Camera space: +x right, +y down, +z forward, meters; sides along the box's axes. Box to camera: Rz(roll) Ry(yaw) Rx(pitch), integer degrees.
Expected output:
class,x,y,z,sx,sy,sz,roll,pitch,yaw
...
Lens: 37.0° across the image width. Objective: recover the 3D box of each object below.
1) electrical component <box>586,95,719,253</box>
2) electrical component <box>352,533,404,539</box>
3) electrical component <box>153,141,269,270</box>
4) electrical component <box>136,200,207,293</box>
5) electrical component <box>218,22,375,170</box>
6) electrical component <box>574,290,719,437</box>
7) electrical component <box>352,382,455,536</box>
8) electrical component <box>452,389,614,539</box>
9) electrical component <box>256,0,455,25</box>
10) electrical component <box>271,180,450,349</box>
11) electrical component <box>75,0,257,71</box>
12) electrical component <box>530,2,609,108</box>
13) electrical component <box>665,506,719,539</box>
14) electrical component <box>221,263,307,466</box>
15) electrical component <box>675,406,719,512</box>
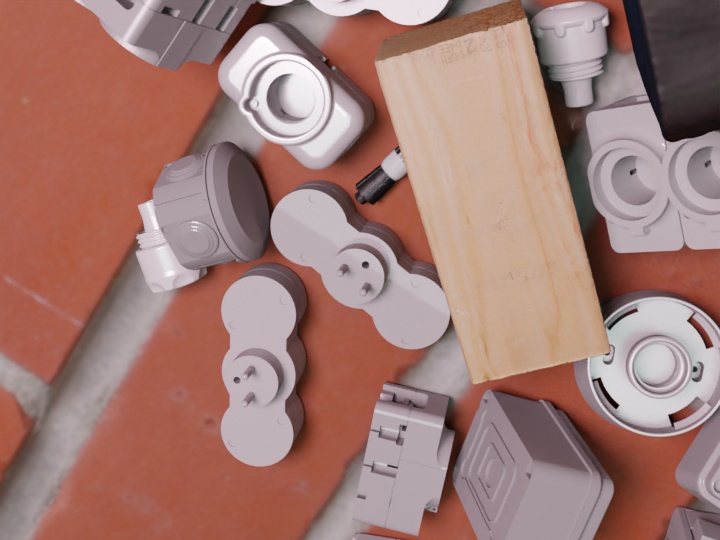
class,x,y,z,sx,sy,sz,roll,pitch,yaw
electrical component,0.214,-0.062,0.625,0.150,0.062,0.089,-2,107,45
electrical component,0.018,0.248,0.774,0.061,0.061,0.096,7,105,8
electrical component,-0.096,-0.041,0.710,0.051,0.080,0.080,-14,102,17
electrical component,-0.134,-0.018,0.740,0.043,0.043,0.062,-17,100,13
electrical component,-0.041,-0.112,0.692,0.095,0.059,0.053,43,107,-3
electrical component,0.193,0.062,0.710,0.099,0.064,0.099,0,91,7
electrical component,0.033,0.132,0.747,0.056,0.050,0.089,13,106,6
electrical component,0.110,0.138,0.701,0.057,0.113,0.078,15,107,-15
electrical component,-0.011,-0.182,0.659,0.138,0.073,0.052,10,104,9
electrical component,0.000,0.000,0.707,0.138,0.073,0.052,39,107,-2
electrical component,-0.150,-0.192,0.652,0.150,0.089,0.061,43,108,17
electrical component,0.133,-0.133,0.667,0.048,0.048,0.062,-7,109,11
electrical component,0.243,0.199,0.725,0.096,0.061,0.061,12,106,6
electrical component,-0.070,0.070,0.736,0.052,0.073,0.138,4,105,8
electrical component,0.266,0.110,0.681,0.078,0.057,0.113,34,85,0
